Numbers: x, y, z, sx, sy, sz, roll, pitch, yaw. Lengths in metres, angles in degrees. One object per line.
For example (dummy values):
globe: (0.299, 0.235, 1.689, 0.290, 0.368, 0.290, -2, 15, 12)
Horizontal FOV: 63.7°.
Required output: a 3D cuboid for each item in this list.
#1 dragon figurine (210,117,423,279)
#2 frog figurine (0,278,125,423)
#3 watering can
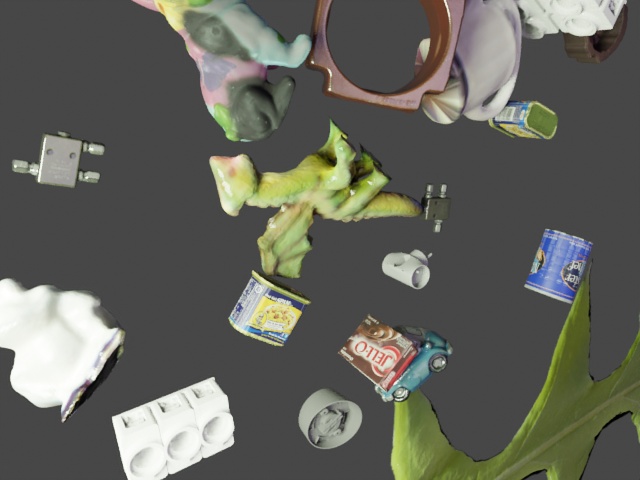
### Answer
dragon figurine: (0.002, -0.040, 0.789, 0.405, 0.241, 0.124, 33, 12, -47)
frog figurine: (-0.323, 0.117, 0.615, 0.159, 0.137, 0.123, 32, 5, 1)
watering can: (0.246, -0.335, 0.837, 0.227, 0.340, 0.105, -37, 41, -19)
